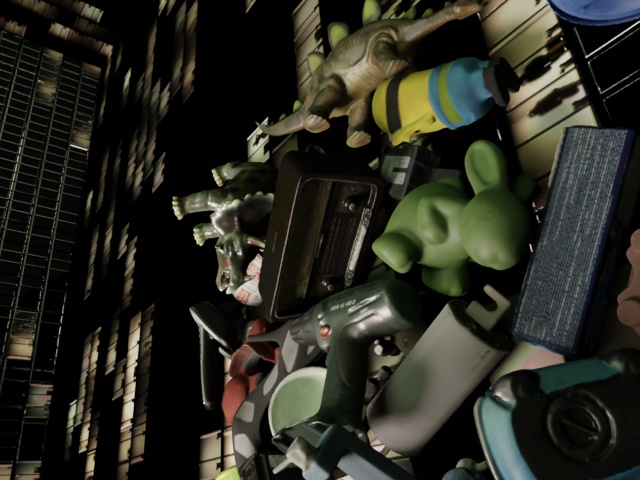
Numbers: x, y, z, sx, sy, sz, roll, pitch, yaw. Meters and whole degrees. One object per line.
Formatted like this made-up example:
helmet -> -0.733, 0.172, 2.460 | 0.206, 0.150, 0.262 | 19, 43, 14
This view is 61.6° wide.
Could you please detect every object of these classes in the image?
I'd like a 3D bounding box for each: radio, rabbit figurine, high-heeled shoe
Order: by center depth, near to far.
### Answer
rabbit figurine -> 0.164, -0.014, 0.560 | 0.159, 0.121, 0.170 | -56, 18, -10
radio -> -0.002, -0.002, 0.732 | 0.073, 0.131, 0.229 | 55, 139, 48
high-heeled shoe -> -0.045, 0.233, 0.780 | 0.145, 0.086, 0.248 | -2, 76, 14

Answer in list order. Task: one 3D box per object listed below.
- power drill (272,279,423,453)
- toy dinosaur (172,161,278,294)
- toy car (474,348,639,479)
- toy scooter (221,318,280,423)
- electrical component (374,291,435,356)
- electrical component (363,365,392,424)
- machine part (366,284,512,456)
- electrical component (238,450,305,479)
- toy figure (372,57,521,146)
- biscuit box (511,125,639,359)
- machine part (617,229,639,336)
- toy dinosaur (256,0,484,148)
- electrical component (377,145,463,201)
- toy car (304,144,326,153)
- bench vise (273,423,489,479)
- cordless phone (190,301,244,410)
power drill -> 0.016, 0.149, 0.626 | 0.232, 0.086, 0.207 | -33, 22, 42
toy dinosaur -> -0.125, -0.077, 0.964 | 0.192, 0.131, 0.405 | -6, 30, 15
toy car -> 0.202, 0.152, 0.438 | 0.103, 0.162, 0.109 | 87, 163, -69
toy scooter -> -0.100, 0.219, 0.880 | 0.135, 0.075, 0.184 | -9, 66, 56
electrical component -> 0.105, 0.110, 0.654 | 0.102, 0.045, 0.078 | -57, 36, 25
electrical component -> 0.060, 0.203, 0.668 | 0.021, 0.063, 0.094 | 28, 115, 24
machine part -> 0.125, 0.150, 0.582 | 0.243, 0.079, 0.079 | -57, 38, 22
electrical component -> -0.038, 0.349, 0.703 | 0.058, 0.115, 0.134 | -55, 36, 30
toy figure -> 0.147, -0.177, 0.663 | 0.180, 0.082, 0.089 | -12, 92, 47
biscuit box -> 0.235, 0.003, 0.488 | 0.063, 0.059, 0.202 | 16, 90, 44
machine part -> 0.310, 0.040, 0.379 | 0.179, 0.056, 0.179 | -24, 59, 48
toy dinosaur -> 0.041, -0.247, 0.842 | 0.472, 0.105, 0.198 | -24, 50, 38
electrical component -> 0.124, -0.083, 0.701 | 0.119, 0.047, 0.074 | 24, 98, 57
toy car -> -0.012, -0.066, 0.883 | 0.089, 0.053, 0.202 | -49, 38, 42
bench vise -> 0.080, 0.234, 0.463 | 0.128, 0.241, 0.224 | -55, -4, 38
cordless phone -> -0.183, 0.210, 0.952 | 0.146, 0.089, 0.184 | 96, 171, -64
